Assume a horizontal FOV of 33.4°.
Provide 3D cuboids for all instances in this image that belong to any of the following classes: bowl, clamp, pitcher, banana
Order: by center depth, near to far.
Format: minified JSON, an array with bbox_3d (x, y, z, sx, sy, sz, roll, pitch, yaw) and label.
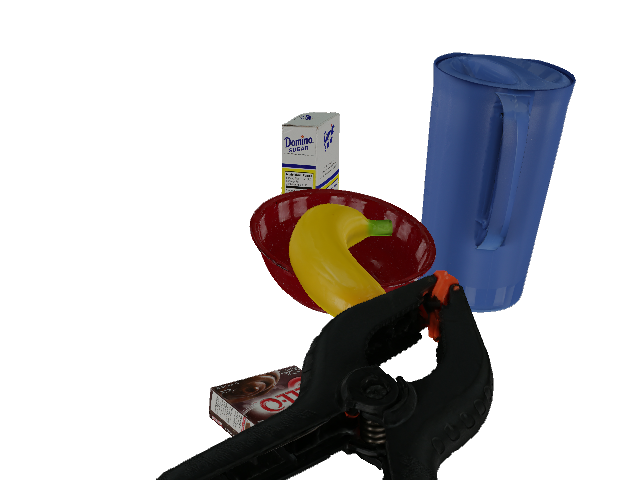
[{"bbox_3d":[0.028,0.078,0.420,0.120,0.039,0.171,29,51,21],"label":"clamp"},{"bbox_3d":[0.013,0.009,0.685,0.069,0.037,0.197,1,19,3],"label":"banana"},{"bbox_3d":[0.016,0.017,0.925,0.162,0.055,0.162,7,30,-4],"label":"bowl"},{"bbox_3d":[0.162,-0.052,1.038,0.145,0.243,0.148,25,30,38],"label":"pitcher"}]

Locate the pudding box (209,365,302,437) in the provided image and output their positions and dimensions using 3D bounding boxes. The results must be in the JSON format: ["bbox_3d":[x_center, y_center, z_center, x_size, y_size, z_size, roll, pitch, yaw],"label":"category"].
[{"bbox_3d":[-0.042,0.170,1.071,0.113,0.039,0.090,-12,28,-38],"label":"pudding box"}]

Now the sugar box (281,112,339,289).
[{"bbox_3d":[-0.011,-0.042,1.126,0.048,0.176,0.093,2,15,15],"label":"sugar box"}]
